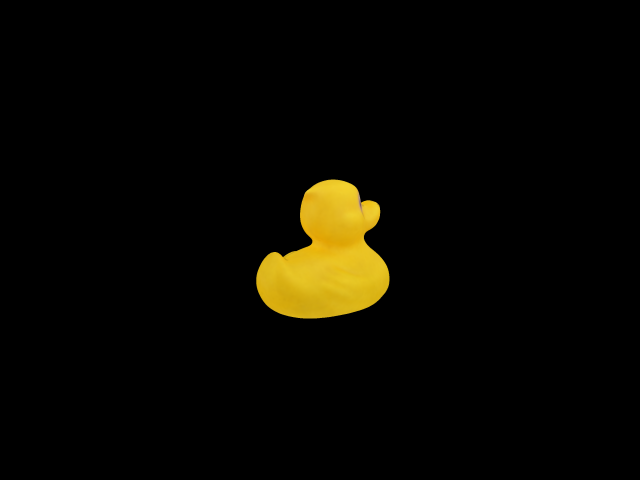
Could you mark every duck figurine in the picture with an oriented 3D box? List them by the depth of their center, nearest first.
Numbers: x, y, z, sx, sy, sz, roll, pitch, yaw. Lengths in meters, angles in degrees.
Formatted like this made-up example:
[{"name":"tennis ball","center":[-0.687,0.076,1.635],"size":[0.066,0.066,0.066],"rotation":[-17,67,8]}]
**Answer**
[{"name":"duck figurine","center":[0.004,0.001,0.400],"size":[0.105,0.086,0.077],"rotation":[-13,22,-35]}]
